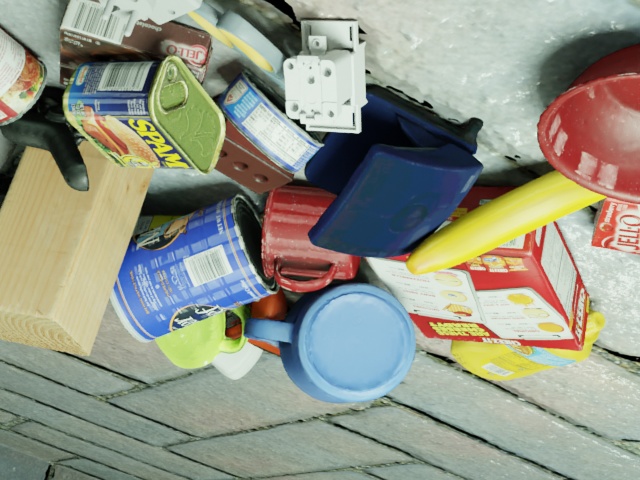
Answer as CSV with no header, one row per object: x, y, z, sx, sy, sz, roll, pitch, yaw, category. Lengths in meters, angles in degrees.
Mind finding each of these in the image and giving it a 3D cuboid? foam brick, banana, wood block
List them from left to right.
-0.228,-0.012,0.960,0.091,0.206,0.090,9,156,14,wood block
-0.060,-0.083,0.895,0.078,0.051,0.053,30,152,-29,foam brick
0.159,-0.024,0.836,0.198,0.037,0.069,-26,174,19,banana

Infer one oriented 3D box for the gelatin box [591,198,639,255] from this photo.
0.264,-0.017,0.869,0.073,0.030,0.089,11,156,10,gelatin box

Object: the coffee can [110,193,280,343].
-0.123,0.028,1.025,0.140,0.103,0.102,-21,146,11,coffee can

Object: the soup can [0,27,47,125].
-0.282,-0.148,0.866,0.069,0.068,0.102,-2,150,35,soup can

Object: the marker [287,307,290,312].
-0.031,0.098,1.313,0.020,0.020,0.121,-8,147,42,marker

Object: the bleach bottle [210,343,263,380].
-0.177,0.075,1.272,0.250,0.068,0.103,41,177,-42,bleach bottle

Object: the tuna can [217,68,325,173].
-0.039,-0.091,0.825,0.086,0.034,0.086,42,-171,-9,tuna can

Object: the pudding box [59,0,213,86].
-0.145,-0.141,0.835,0.113,0.039,0.090,18,156,-7,pudding box

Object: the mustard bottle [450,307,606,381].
0.227,0.103,1.119,0.096,0.058,0.192,24,155,-20,mustard bottle

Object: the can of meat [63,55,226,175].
-0.133,-0.095,0.813,0.084,0.057,0.102,4,155,25,can of meat

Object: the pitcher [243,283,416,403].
0.016,0.102,1.070,0.145,0.149,0.243,56,174,3,pitcher

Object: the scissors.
-0.042,-0.133,0.808,0.096,0.016,0.201,35,180,19,scissors

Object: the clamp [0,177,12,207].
-0.353,-0.028,1.211,0.164,0.036,0.210,20,154,-11,clamp

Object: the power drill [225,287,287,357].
-0.012,0.113,1.261,0.187,0.057,0.185,31,139,-34,power drill

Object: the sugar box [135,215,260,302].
-0.152,0.020,1.128,0.176,0.048,0.093,2,135,14,sugar box

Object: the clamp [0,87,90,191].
-0.220,-0.091,0.905,0.172,0.120,0.039,17,119,21,clamp

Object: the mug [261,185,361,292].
-0.006,0.001,0.976,0.081,0.117,0.093,6,134,10,mug

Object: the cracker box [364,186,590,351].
0.146,0.027,0.987,0.164,0.072,0.213,3,154,28,cracker box

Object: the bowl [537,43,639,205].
0.230,-0.084,0.712,0.162,0.055,0.162,13,156,6,bowl
